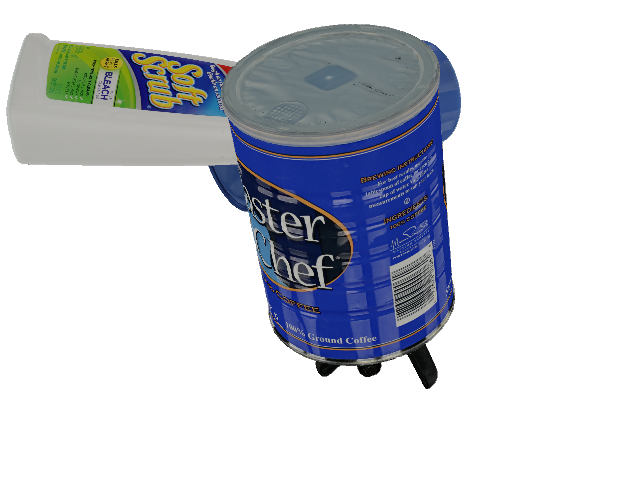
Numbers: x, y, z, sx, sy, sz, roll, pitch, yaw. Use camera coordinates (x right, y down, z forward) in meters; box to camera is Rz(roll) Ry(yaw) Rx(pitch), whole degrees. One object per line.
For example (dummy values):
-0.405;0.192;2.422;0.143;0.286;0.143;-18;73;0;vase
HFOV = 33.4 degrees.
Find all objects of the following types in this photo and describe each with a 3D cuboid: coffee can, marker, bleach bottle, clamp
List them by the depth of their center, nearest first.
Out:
0.013;-0.022;0.537;0.103;0.140;0.103;-6;37;5;coffee can
-0.095;-0.100;0.787;0.250;0.102;0.068;1;-42;-3;bleach bottle
0.032;0.073;0.874;0.020;0.020;0.121;0;27;-7;marker
0.079;0.082;1.085;0.120;0.171;0.039;16;-38;17;clamp

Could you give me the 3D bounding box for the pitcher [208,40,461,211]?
0.017;-0.111;1.033;0.242;0.149;0.145;-17;29;-27;pitcher
